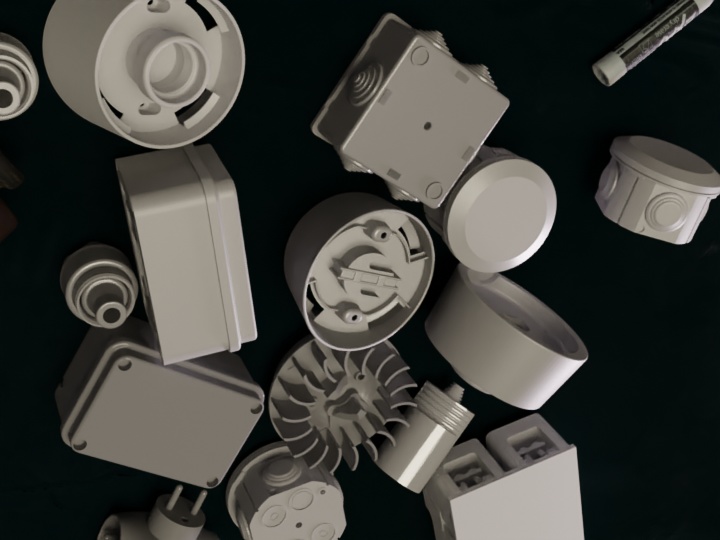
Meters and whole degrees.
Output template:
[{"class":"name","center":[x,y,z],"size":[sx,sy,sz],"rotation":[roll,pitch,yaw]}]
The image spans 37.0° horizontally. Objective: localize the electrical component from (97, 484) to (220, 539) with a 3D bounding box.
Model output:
[{"class":"electrical component","center":[-0.132,0.181,0.741],"size":[0.077,0.044,0.079],"rotation":[20,106,-31]}]

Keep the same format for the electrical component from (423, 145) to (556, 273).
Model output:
[{"class":"electrical component","center":[0.086,-0.043,0.720],"size":[0.080,0.051,0.080],"rotation":[-10,119,-19]}]

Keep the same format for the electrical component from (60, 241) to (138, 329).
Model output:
[{"class":"electrical component","center":[-0.152,0.013,0.635],"size":[0.043,0.062,0.043],"rotation":[-10,119,-19]}]

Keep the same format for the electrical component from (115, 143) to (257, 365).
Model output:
[{"class":"electrical component","center":[-0.102,-0.011,0.636],"size":[0.057,0.078,0.113],"rotation":[-13,120,-14]}]

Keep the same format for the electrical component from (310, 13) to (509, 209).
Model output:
[{"class":"electrical component","center":[0.033,-0.097,0.670],"size":[0.100,0.048,0.099],"rotation":[28,101,-33]}]

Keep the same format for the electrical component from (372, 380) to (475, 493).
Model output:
[{"class":"electrical component","center":[0.049,0.118,0.789],"size":[0.043,0.043,0.081],"rotation":[36,90,-34]}]

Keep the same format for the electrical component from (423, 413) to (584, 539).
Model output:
[{"class":"electrical component","center":[0.118,0.215,0.860],"size":[0.105,0.060,0.186],"rotation":[-20,122,-14]}]

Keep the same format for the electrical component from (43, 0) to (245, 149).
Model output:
[{"class":"electrical component","center":[-0.117,-0.118,0.598],"size":[0.099,0.064,0.099],"rotation":[-19,125,-30]}]

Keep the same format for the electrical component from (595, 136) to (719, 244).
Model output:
[{"class":"electrical component","center":[0.207,-0.058,0.751],"size":[0.080,0.080,0.051],"rotation":[5,118,-26]}]

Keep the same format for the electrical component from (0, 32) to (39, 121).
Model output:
[{"class":"electrical component","center":[-0.190,-0.098,0.561],"size":[0.043,0.062,0.043],"rotation":[-10,119,-20]}]

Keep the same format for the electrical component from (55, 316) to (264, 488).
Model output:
[{"class":"electrical component","center":[-0.127,0.084,0.686],"size":[0.113,0.057,0.078],"rotation":[24,104,-32]}]

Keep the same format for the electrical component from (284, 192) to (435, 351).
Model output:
[{"class":"electrical component","center":[0.000,0.000,0.694],"size":[0.099,0.064,0.099],"rotation":[-9,116,-19]}]

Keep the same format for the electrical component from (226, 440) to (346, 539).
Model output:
[{"class":"electrical component","center":[-0.051,0.166,0.765],"size":[0.080,0.051,0.080],"rotation":[-10,119,-19]}]

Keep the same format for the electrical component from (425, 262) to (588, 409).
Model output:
[{"class":"electrical component","center":[0.095,0.050,0.741],"size":[0.108,0.108,0.060],"rotation":[24,110,-32]}]
